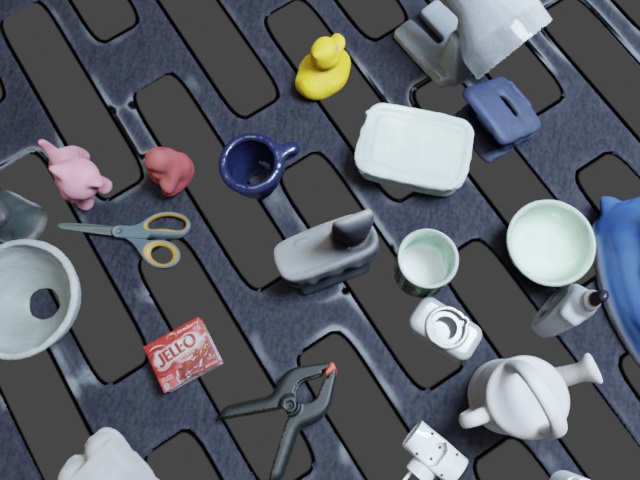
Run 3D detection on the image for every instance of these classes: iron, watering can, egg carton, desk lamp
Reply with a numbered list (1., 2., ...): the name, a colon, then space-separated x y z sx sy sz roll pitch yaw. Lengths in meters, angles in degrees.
1. iron: 0.453 0.051 0.755 0.118 0.141 0.258 -4 76 1
2. watering can: 0.255 0.187 0.701 0.173 0.194 0.101 -44 78 -8
3. egg carton: -0.267 0.329 0.749 0.150 0.069 0.107 42 81 11
4. desk lamp: 0.208 -0.307 0.818 0.118 0.213 0.203 -39 77 -7

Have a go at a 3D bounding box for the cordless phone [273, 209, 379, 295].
1. cordless phone: 0.007 0.003 0.762 0.147 0.185 0.094 -24 76 -4

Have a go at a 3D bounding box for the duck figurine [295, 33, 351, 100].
1. duck figurine: 0.003 -0.273 0.883 0.077 0.086 0.104 41 81 11

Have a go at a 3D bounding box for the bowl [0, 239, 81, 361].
1. bowl: -0.410 0.087 0.813 0.167 0.075 0.167 0 76 2

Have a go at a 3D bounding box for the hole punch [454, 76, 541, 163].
1. hole punch: 0.266 -0.189 0.849 0.101 0.091 0.108 -32 77 -6

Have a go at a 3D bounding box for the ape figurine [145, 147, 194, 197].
1. ape figurine: -0.230 -0.108 0.847 0.076 0.092 0.078 -9 75 0

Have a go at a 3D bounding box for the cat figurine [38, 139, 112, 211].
1. cat figurine: -0.362 -0.099 0.836 0.067 0.118 0.127 -43 78 -8

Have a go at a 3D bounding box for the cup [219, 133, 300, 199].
1. cup: -0.082 -0.103 0.838 0.118 0.095 0.091 -23 76 -4

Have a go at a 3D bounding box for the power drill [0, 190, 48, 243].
1. power drill: -0.471 -0.053 0.782 0.229 0.208 0.076 25 78 8

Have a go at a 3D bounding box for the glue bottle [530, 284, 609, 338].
1. glue bottle: 0.327 0.085 0.735 0.037 0.173 0.078 41 81 12
